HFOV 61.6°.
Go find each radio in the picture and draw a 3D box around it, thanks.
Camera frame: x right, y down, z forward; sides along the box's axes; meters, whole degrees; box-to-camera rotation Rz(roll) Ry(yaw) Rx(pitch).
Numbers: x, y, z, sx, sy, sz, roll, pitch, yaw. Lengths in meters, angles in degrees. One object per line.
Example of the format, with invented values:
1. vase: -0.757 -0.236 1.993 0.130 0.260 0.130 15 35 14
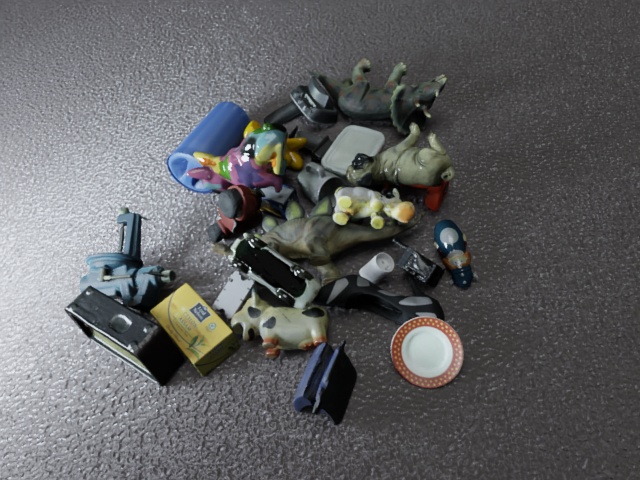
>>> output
1. radio: -0.387 0.185 1.059 0.230 0.131 0.073 22 57 24

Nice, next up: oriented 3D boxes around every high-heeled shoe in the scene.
1. high-heeled shoe: 0.110 0.140 1.038 0.249 0.086 0.145 -10 50 -5

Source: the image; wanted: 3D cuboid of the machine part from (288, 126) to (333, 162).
1. machine part: -0.023 -0.247 1.395 0.139 0.039 0.084 29 67 26

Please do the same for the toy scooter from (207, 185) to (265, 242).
1. toy scooter: -0.173 -0.065 1.213 0.135 0.183 0.075 -20 68 -37

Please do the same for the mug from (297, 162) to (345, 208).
1. mug: -0.010 -0.136 1.267 0.081 0.109 0.107 -43 44 -16

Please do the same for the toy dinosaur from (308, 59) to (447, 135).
1. toy dinosaur: 0.136 -0.373 1.423 0.405 0.131 0.192 6 53 22

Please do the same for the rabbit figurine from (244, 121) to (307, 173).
1. rabbit figurine: -0.116 -0.237 1.349 0.162 0.121 0.173 7 20 -2

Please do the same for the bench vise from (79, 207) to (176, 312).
1. bench vise: -0.419 0.037 1.176 0.224 0.128 0.240 -12 68 24

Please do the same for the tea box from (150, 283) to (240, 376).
1. tea box: -0.252 0.178 1.082 0.098 0.068 0.170 -41 56 -20

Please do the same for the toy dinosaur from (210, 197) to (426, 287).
1. toy dinosaur: -0.002 -0.004 1.162 0.472 0.104 0.199 -1 48 2

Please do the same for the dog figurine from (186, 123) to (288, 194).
1. dog figurine: -0.186 -0.180 1.205 0.219 0.191 0.108 4 47 -2

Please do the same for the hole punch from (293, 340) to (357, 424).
1. hole punch: 0.000 0.251 0.958 0.092 0.115 0.142 11 54 27

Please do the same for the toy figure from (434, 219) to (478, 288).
1. toy figure: 0.278 0.029 1.118 0.064 0.057 0.154 -37 46 30

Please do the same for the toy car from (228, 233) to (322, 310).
1. toy car: -0.090 0.059 1.040 0.202 0.056 0.073 33 86 20

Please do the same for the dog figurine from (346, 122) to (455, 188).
1. dog figurine: 0.170 -0.144 1.159 0.190 0.121 0.173 -33 39 -11

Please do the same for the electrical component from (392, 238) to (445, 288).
1. electrical component: 0.190 0.045 1.098 0.119 0.074 0.047 33 93 26

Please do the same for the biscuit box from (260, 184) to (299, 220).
1. biscuit box: -0.152 -0.113 1.296 0.203 0.062 0.059 19 58 24

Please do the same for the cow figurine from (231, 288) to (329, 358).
1. cow figurine: -0.080 0.162 1.055 0.195 0.085 0.127 -1 50 4

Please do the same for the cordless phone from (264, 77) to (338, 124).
1. cordless phone: -0.058 -0.344 1.463 0.184 0.088 0.147 -31 54 0

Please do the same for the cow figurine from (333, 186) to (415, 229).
1. cow figurine: 0.114 -0.075 1.133 0.167 0.068 0.098 6 31 -1
